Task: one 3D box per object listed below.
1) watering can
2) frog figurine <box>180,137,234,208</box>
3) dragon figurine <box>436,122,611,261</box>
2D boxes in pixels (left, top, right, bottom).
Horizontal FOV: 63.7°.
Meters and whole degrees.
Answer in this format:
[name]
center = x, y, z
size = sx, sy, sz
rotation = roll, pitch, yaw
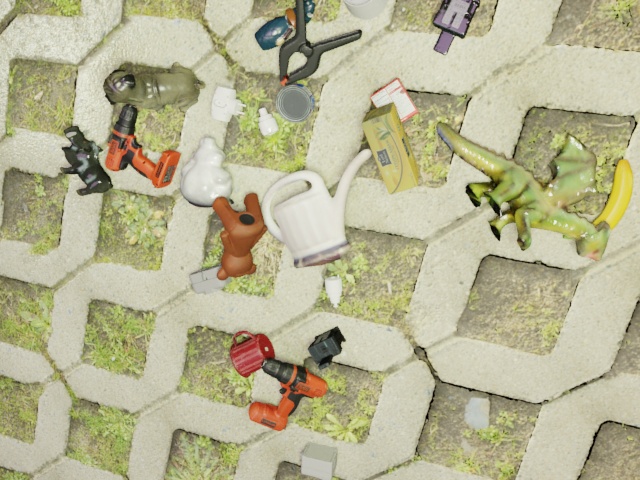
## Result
[watering can]
center = 0.004, -0.059, 1.165
size = 0.344, 0.105, 0.224
rotation = -19, 94, 38
[frog figurine]
center = -0.271, -0.162, 1.238
size = 0.138, 0.124, 0.156
rotation = 22, 120, 31
[dragon figurine]
center = 0.440, -0.126, 1.060
size = 0.242, 0.121, 0.413
rotation = -28, 80, 2
